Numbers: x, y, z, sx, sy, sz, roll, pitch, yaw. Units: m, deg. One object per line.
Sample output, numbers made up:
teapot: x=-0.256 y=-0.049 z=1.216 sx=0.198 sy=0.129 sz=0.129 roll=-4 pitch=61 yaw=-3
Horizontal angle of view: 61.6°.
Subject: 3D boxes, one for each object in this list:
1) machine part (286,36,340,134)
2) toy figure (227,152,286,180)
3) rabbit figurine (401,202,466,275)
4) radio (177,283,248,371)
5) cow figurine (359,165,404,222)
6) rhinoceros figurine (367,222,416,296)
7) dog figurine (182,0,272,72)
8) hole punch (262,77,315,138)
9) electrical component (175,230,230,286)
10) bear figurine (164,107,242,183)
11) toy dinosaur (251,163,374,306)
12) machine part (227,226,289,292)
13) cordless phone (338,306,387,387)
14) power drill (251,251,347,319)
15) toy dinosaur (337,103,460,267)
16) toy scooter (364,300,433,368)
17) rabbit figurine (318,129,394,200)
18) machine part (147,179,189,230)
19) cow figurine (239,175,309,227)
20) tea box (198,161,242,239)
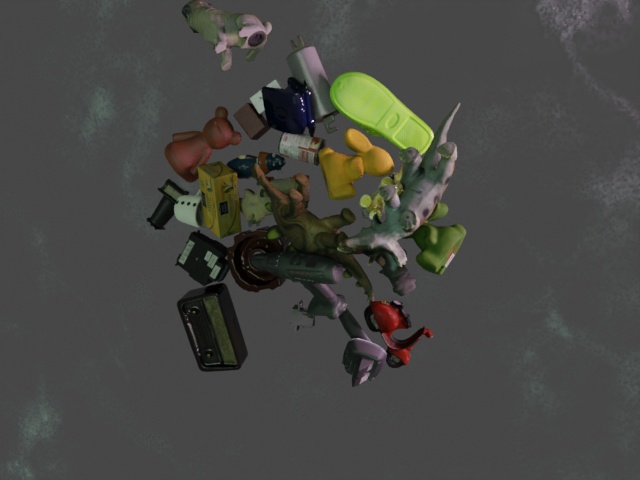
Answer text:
machine part: x=-0.016 y=-0.373 z=1.303 sx=0.079 sy=0.079 sz=0.243 roll=-21 pitch=94 yaw=16
toy figure: x=-0.161 y=-0.194 z=1.376 sx=0.155 sy=0.064 sz=0.058 roll=-9 pitch=61 yaw=11
rabbit figurine: x=0.246 y=-0.021 z=1.276 sx=0.170 sy=0.121 sz=0.159 roll=34 pitch=101 yaw=22
radio: x=-0.289 y=0.238 z=1.448 sx=0.131 sy=0.073 sz=0.229 roll=-10 pitch=105 yaw=16
cow figurine: x=0.169 y=-0.113 z=1.298 sx=0.167 sy=0.098 sz=0.068 roll=-41 pitch=84 yaw=-3
rhinoceros figurine: x=0.164 y=0.049 z=1.309 sx=0.073 sy=0.112 sz=0.190 roll=-30 pitch=76 yaw=-11
dog figurine: x=-0.232 y=-0.540 z=1.329 sx=0.172 sy=0.121 sz=0.190 roll=-25 pitch=72 yaw=-16
hole punch: x=-0.074 y=-0.314 z=1.280 sx=0.092 sy=0.116 sz=0.142 roll=-23 pitch=130 yaw=-22
electrical component: x=-0.309 y=0.055 z=1.451 sx=0.134 sy=0.058 sz=0.115 roll=35 pitch=107 yaw=6
bear figurine: x=-0.300 y=-0.247 z=1.388 sx=0.196 sy=0.132 sz=0.120 roll=-34 pitch=91 yaw=-2
toy dinosaur: x=-0.003 y=-0.004 z=1.292 sx=0.471 sy=0.105 sz=0.198 roll=44 pitch=140 yaw=-11
machine part: x=-0.157 y=0.051 z=1.414 sx=0.180 sy=0.056 sz=0.179 roll=3 pitch=100 yaw=14
cordless phone: x=0.084 y=0.266 z=1.378 sx=0.089 sy=0.146 sz=0.184 roll=-21 pitch=58 yaw=-20
power drill: x=-0.035 y=0.103 z=1.312 sx=0.232 sy=0.086 sz=0.207 roll=-1 pitch=133 yaw=31
toy dinosaur: x=0.212 y=-0.098 z=1.191 sx=0.131 sy=0.192 sz=0.405 roll=35 pitch=76 yaw=18
toy scooter: x=0.201 y=0.221 z=1.342 sx=0.135 sy=0.075 sz=0.183 roll=-26 pitch=95 yaw=16
rabbit figurine: x=0.089 y=-0.183 z=1.303 sx=0.173 sy=0.122 sz=0.162 roll=-13 pitch=86 yaw=2
machine part: x=-0.420 y=-0.092 z=1.468 sx=0.084 sy=0.039 sz=0.139 roll=33 pitch=103 yaw=-2
cow figurine: x=-0.122 y=-0.100 z=1.371 sx=0.195 sy=0.085 sz=0.127 roll=-4 pitch=91 yaw=14
tea box: x=-0.253 y=-0.102 z=1.359 sx=0.098 sy=0.068 sz=0.169 roll=35 pitch=136 yaw=46
